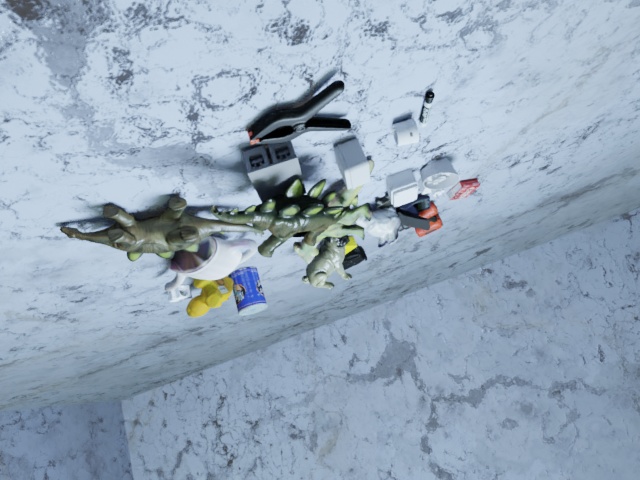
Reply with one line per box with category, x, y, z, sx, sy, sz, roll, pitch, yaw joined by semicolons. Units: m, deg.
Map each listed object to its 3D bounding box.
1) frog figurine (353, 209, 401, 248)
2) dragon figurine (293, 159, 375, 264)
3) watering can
frog figurine;0.168;-0.059;1.603;0.158;0.123;0.138;37;-3;-14
dragon figurine;0.004;-0.071;1.408;0.243;0.125;0.400;-8;-38;-13
watering can;-0.344;0.069;1.436;0.346;0.105;0.222;-24;-20;15
